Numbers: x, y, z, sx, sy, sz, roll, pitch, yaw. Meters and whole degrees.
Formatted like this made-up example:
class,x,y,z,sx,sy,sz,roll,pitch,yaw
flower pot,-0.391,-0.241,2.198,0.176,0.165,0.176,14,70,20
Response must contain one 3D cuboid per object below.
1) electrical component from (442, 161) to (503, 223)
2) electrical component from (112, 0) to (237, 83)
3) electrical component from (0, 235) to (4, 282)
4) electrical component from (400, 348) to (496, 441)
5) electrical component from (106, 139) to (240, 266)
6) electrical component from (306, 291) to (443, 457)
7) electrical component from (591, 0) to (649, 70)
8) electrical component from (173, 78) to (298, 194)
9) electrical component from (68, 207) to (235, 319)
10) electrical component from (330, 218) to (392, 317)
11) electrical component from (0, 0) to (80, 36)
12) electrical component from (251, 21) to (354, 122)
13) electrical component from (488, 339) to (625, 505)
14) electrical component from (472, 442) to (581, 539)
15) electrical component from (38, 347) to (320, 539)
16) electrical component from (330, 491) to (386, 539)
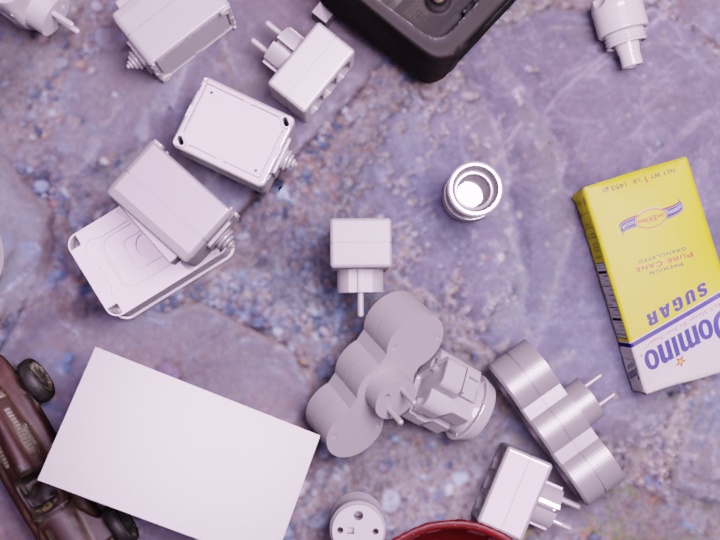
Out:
class,x,y,z,sx,sy,sz,roll,pitch,yaw
electrical component,0.091,-0.063,0.880,0.045,0.055,0.045,0,87,-1
electrical component,-0.158,-0.202,0.879,0.096,0.061,0.061,-38,88,-3
electrical component,-0.340,0.000,0.860,0.108,0.060,0.108,5,68,-13
electrical component,0.071,0.102,0.865,0.057,0.078,0.058,29,58,-17
electrical component,-0.137,-0.042,0.812,0.096,0.061,0.061,41,87,1
electrical component,0.019,0.091,0.844,0.052,0.073,0.138,23,105,-42
electrical component,0.219,-0.199,0.896,0.043,0.043,0.062,-15,88,-2
electrical component,-0.094,-0.104,0.875,0.096,0.061,0.061,25,87,0
electrical component,-0.167,-0.019,0.871,0.113,0.057,0.078,-32,88,-3
electrical component,0.000,0.000,0.860,0.047,0.083,0.075,-1,87,-1
electrical component,-0.263,-0.216,0.870,0.079,0.077,0.043,33,87,1
electrical component,-0.054,-0.174,0.887,0.077,0.047,0.065,39,87,1
electrical component,0.173,0.113,0.873,0.074,0.052,0.138,-35,88,-3
electrical component,0.140,0.185,0.871,0.077,0.047,0.065,23,86,2
electrical component,-0.141,0.147,0.840,0.186,0.060,0.105,23,73,-10
electrical component,-0.002,0.204,0.863,0.045,0.055,0.045,0,87,-1
